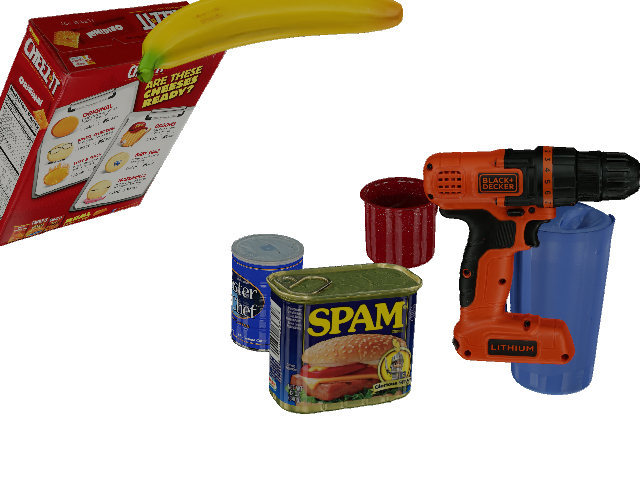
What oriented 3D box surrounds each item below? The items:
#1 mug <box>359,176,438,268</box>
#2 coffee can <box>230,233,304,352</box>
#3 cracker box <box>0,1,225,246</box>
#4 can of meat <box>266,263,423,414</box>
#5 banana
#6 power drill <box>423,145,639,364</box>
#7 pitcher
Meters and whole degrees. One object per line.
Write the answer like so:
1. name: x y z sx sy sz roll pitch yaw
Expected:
1. mug: 0.101 -0.024 1.256 0.093 0.081 0.117 17 33 34
2. coffee can: -0.077 0.074 1.523 0.103 0.140 0.103 2 22 -1
3. cracker box: -0.199 -0.102 0.921 0.163 0.072 0.214 -20 -25 -45
4. can of meat: 0.015 0.065 0.721 0.102 0.084 0.057 -4 17 -21
5. banana: -0.042 -0.147 0.739 0.197 0.070 0.037 -18 -37 -19
6. power drill: 0.183 0.011 0.925 0.184 0.188 0.057 1 13 15
7. pitcher: 0.300 0.077 1.397 0.149 0.243 0.144 5 21 15
